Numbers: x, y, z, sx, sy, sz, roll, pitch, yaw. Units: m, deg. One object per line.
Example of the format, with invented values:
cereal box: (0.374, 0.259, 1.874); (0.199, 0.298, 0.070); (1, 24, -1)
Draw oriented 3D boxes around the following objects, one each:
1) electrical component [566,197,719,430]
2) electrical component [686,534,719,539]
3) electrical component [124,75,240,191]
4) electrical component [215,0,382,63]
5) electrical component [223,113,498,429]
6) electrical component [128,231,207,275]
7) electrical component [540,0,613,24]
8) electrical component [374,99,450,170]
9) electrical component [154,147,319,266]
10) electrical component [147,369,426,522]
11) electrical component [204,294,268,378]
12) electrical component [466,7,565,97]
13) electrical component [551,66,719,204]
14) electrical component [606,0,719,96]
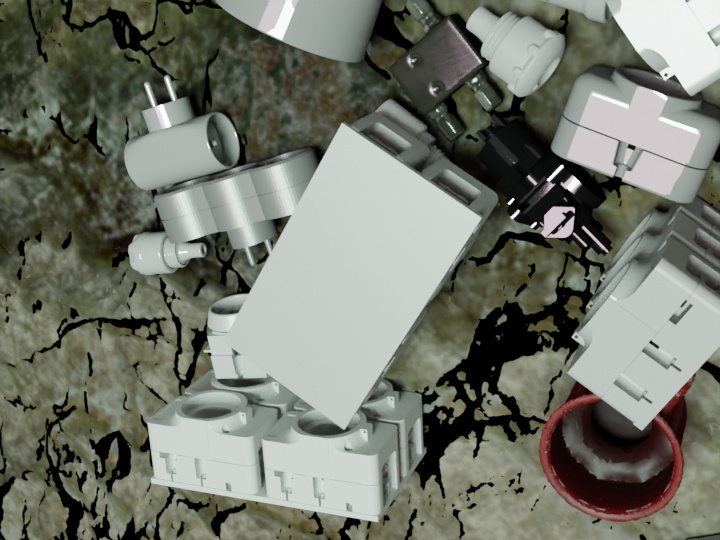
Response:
electrical component: (0.183, 0.016, 0.655); (0.062, 0.150, 0.089); (37, 119, 6)
electrical component: (0.248, 0.216, 0.750); (0.081, 0.064, 0.042); (-18, 101, 28)
electrical component: (-0.140, -0.106, 0.811); (0.077, 0.044, 0.079); (-12, 103, 27)
electrical component: (-0.035, -0.187, 0.703); (0.108, 0.108, 0.060); (29, 112, 11)
electrical component: (0.000, 0.000, 0.731); (0.105, 0.060, 0.186); (35, 118, 8)
electrical component: (-0.151, -0.014, 0.855); (0.061, 0.035, 0.035); (-3, 107, 21)
electrical component: (0.137, -0.179, 0.668); (0.046, 0.040, 0.040); (22, 116, 21)
electrical component: (0.034, -0.084, 0.746); (0.078, 0.040, 0.040); (39, 119, 6)
electrical component: (-0.084, -0.039, 0.807); (0.138, 0.052, 0.073); (-12, 104, 27)
electrical component: (-0.055, 0.125, 0.823); (0.186, 0.105, 0.060); (4, 110, 22)
electrical component: (-0.093, 0.052, 0.847); (0.066, 0.048, 0.055); (-3, 112, 18)
electrical component: (0.098, -0.146, 0.695); (0.062, 0.048, 0.048); (40, 119, 14)
electrical component: (0.177, -0.089, 0.675); (0.095, 0.054, 0.059); (24, 116, 14)
electrical component: (0.183, -0.156, 0.592); (0.062, 0.150, 0.089); (-33, 94, 28)
